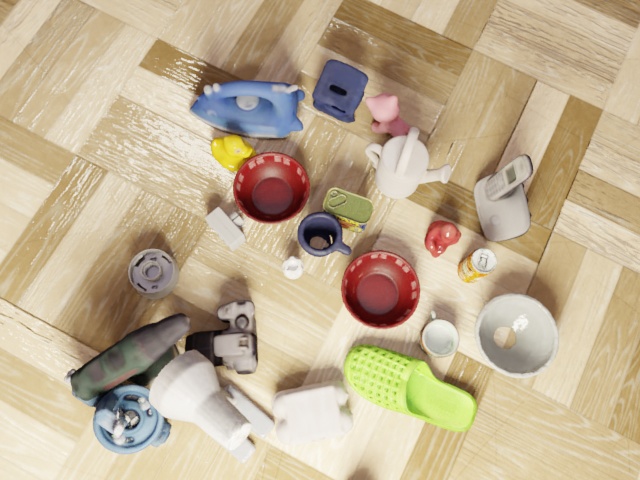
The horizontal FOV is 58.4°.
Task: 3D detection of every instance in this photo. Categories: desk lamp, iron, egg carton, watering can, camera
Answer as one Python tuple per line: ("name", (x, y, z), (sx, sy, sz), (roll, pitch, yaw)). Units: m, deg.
("desk lamp", (-0.186, 0.301, 1.023), (0.203, 0.213, 0.118), (37, 77, 8))
("iron", (-0.161, -0.299, 1.225), (0.258, 0.141, 0.118), (2, 75, -2))
("egg carton", (-0.014, 0.332, 1.097), (0.150, 0.069, 0.107), (-11, 75, -5))
("watering can", (0.180, -0.163, 1.176), (0.173, 0.194, 0.101), (1, 75, -2))
("camera", (-0.191, 0.192, 1.111), (0.137, 0.101, 0.143), (-4, 75, -3))

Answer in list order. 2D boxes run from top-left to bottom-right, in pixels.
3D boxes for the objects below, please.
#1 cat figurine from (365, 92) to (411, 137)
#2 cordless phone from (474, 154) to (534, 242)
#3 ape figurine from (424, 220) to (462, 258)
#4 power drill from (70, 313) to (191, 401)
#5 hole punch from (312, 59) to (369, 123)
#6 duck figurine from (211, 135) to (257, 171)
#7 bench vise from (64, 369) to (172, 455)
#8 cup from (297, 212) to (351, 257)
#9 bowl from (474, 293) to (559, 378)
("cat figurine", (0.156, -0.266, 1.242), (0.127, 0.118, 0.067), (44, 78, 9))
("cordless phone", (0.390, -0.085, 1.168), (0.094, 0.185, 0.147), (-11, 75, -5))
("ape figurine", (0.258, -0.010, 1.190), (0.078, 0.092, 0.076), (-3, 75, -3))
("power drill", (-0.324, 0.212, 1.044), (0.230, 0.208, 0.075), (-31, 78, -10))
("hole punch", (0.045, -0.329, 1.268), (0.108, 0.091, 0.101), (25, 75, 5))
("duck figurine", (-0.186, -0.197, 1.225), (0.104, 0.086, 0.077), (23, 75, 4))
("bench vise", (-0.377, 0.307, 1.010), (0.207, 0.220, 0.121), (16, 75, 2))
("cup", (0.011, 0.004, 1.174), (0.117, 0.095, 0.092), (30, 76, 6))
("bowl", (0.384, 0.194, 1.149), (0.167, 0.075, 0.167), (1, 75, -2))
